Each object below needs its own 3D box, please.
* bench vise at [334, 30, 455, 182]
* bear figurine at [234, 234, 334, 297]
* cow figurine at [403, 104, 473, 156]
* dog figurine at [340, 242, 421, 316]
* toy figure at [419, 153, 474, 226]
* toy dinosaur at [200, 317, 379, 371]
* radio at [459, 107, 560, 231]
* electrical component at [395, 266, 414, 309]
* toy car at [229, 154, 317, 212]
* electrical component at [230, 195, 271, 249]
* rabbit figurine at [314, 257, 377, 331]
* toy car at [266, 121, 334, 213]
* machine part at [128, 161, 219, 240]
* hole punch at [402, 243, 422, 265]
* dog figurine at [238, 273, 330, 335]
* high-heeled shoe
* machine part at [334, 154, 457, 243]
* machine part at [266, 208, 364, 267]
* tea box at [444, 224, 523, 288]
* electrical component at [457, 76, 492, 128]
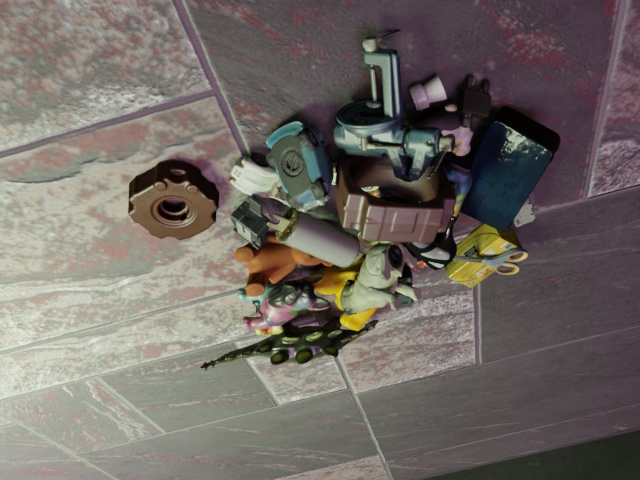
[{"bbox_3d":[0.117,-0.218,0.905,0.129,0.224,0.240,-39,134,-36],"label":"bench vise"},{"bbox_3d":[-0.070,0.038,1.178,0.196,0.132,0.120,-10,105,10],"label":"bear figurine"},{"bbox_3d":[0.203,-0.207,1.006,0.167,0.068,0.098,-5,135,-9],"label":"cow figurine"},{"bbox_3d":[0.106,0.079,1.178,0.121,0.172,0.191,-2,176,-44],"label":"dog figurine"},{"bbox_3d":[0.257,-0.090,1.089,0.082,0.089,0.180,-27,154,-36],"label":"toy figure"},{"bbox_3d":[-0.068,0.269,1.385,0.472,0.105,0.198,-13,175,-9],"label":"toy dinosaur"},{"bbox_3d":[0.367,-0.134,1.072,0.131,0.073,0.229,30,139,15],"label":"radio"},{"bbox_3d":[0.188,0.095,1.291,0.058,0.134,0.114,-13,141,3],"label":"electrical component"},{"bbox_3d":[-0.080,-0.110,1.063,0.201,0.056,0.073,16,132,-27],"label":"toy car"},{"bbox_3d":[-0.138,-0.038,1.082,0.075,0.048,0.119,37,159,8],"label":"electrical component"},{"bbox_3d":[0.063,0.119,1.310,0.173,0.122,0.162,30,123,-17],"label":"rabbit figurine"},{"bbox_3d":[-0.021,-0.139,1.000,0.109,0.161,0.103,-23,180,37],"label":"toy car"},{"bbox_3d":[-0.289,-0.071,1.063,0.179,0.056,0.179,-6,140,-5],"label":"machine part"},{"bbox_3d":[0.186,-0.004,1.184,0.116,0.092,0.142,-30,109,18],"label":"hole punch"},{"bbox_3d":[-0.073,0.151,1.283,0.219,0.108,0.191,-16,154,18],"label":"dog figurine"},{"bbox_3d":[0.163,-0.004,1.084,0.249,0.086,0.145,7,132,-7],"label":"high-heeled shoe"},{"bbox_3d":[0.132,-0.084,0.986,0.201,0.202,0.087,2,131,-9],"label":"machine part"},{"bbox_3d":[-0.002,-0.003,1.113,0.243,0.079,0.079,23,128,-32],"label":"machine part"},{"bbox_3d":[0.395,0.035,1.317,0.098,0.068,0.169,24,129,-33],"label":"tea box"},{"bbox_3d":[0.282,-0.246,0.973,0.063,0.094,0.021,9,176,-20],"label":"electrical component"}]
